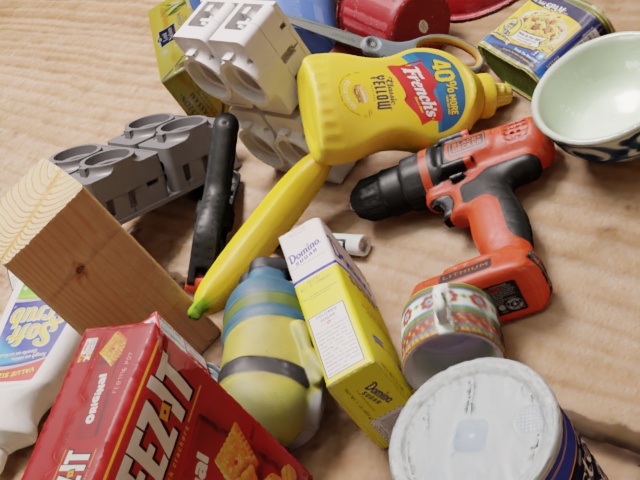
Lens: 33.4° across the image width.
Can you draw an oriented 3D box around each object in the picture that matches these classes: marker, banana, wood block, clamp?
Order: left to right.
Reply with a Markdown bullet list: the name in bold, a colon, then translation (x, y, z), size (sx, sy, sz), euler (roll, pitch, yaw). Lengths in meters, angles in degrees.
- **wood block**: translation (-0.191, 0.038, 0.933), size (0.090, 0.206, 0.090), euler (-47, 40, -12)
- **clamp**: translation (-0.099, -0.033, 1.016), size (0.039, 0.120, 0.171), euler (3, 55, 4)
- **banana**: translation (-0.052, -0.002, 0.959), size (0.197, 0.037, 0.070), euler (-53, 13, -12)
- **marker**: translation (-0.006, 0.001, 0.975), size (0.121, 0.020, 0.020), euler (5, 55, 41)

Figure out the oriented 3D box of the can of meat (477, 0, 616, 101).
- **can of meat**: translation (0.203, -0.173, 0.954), size (0.084, 0.057, 0.102), euler (-41, 39, -1)

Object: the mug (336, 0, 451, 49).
- **mug**: translation (0.073, -0.213, 1.079), size (0.082, 0.093, 0.117), euler (35, 107, 45)

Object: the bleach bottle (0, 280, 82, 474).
- **bleach bottle**: translation (-0.267, 0.106, 1.036), size (0.103, 0.068, 0.250), euler (9, 60, 14)

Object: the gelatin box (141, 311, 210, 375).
- **gelatin box**: translation (-0.116, 0.112, 0.852), size (0.030, 0.073, 0.089), euler (-33, 39, 8)

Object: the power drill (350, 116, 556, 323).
- **power drill**: translation (0.108, -0.011, 0.867), size (0.185, 0.057, 0.187), euler (-20, 42, 21)

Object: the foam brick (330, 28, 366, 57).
- **foam brick**: translation (0.025, -0.159, 1.054), size (0.051, 0.053, 0.078), euler (-59, 3, -25)

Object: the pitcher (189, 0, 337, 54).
- **pitcher**: translation (-0.054, -0.264, 1.182), size (0.149, 0.144, 0.243), euler (-32, 41, 22)

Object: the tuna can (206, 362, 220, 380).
- **tuna can**: translation (-0.105, 0.146, 0.897), size (0.086, 0.033, 0.086), euler (-21, 42, 20)

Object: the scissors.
- **scissors**: translation (0.056, -0.165, 1.006), size (0.201, 0.016, 0.096), euler (5, 66, -5)

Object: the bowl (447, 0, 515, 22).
- **bowl**: translation (0.164, -0.303, 1.113), size (0.162, 0.055, 0.162), euler (-21, 41, 20)

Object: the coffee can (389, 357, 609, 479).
- **coffee can**: translation (0.117, 0.151, 0.635), size (0.103, 0.140, 0.103), euler (-21, 42, 20)

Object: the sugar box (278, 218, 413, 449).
- **sugar box**: translation (0.023, 0.068, 0.828), size (0.048, 0.093, 0.176), euler (-29, 40, 10)

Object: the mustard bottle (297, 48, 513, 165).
- **mustard bottle**: translation (0.081, -0.122, 0.948), size (0.191, 0.058, 0.096), euler (-6, 71, -15)

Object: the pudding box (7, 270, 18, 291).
- **pudding box**: translation (-0.302, 0.011, 1.180), size (0.090, 0.039, 0.114), euler (-34, 42, 1)

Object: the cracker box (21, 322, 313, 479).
- **cracker box**: translation (-0.096, 0.181, 0.712), size (0.072, 0.213, 0.164), euler (-10, 47, 31)
